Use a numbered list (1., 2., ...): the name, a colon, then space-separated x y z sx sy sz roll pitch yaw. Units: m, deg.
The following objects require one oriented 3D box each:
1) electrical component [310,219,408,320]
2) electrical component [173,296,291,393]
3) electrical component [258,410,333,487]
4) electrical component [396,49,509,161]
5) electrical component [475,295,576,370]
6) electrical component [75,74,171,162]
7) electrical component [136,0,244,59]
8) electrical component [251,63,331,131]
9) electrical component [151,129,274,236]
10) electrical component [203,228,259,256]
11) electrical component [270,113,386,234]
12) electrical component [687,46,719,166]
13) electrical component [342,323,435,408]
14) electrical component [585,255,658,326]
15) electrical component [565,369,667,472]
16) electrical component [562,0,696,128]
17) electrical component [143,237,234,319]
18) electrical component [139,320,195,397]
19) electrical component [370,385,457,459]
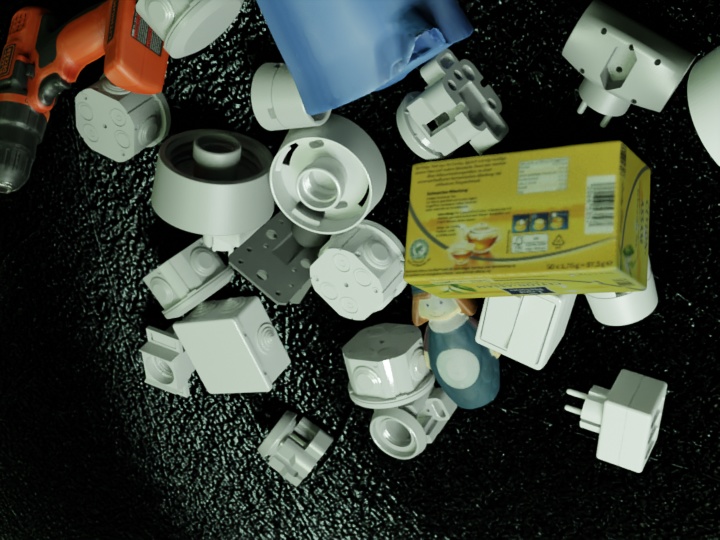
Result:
1. electrical component: 0.000 0.000 0.948 0.080 0.051 0.080 18 131 23
2. electrical component: -0.129 0.076 1.094 0.100 0.048 0.099 -7 118 38
3. electrical component: -0.070 0.185 1.131 0.057 0.058 0.078 37 135 1
4. electrical component: 0.065 -0.118 0.811 0.057 0.058 0.078 -31 102 41
5. electrical component: 0.136 0.024 0.865 0.062 0.061 0.096 24 133 18
6. electrical component: -0.219 -0.143 0.991 0.080 0.051 0.080 18 131 23
7. electrical component: -0.135 -0.213 0.862 0.051 0.080 0.080 48 136 2
8. electrical component: -0.054 -0.142 0.877 0.047 0.055 0.055 3 123 29
9. electrical component: -0.126 -0.084 0.935 0.108 0.108 0.060 23 126 19
10. electrical component: -0.128 -0.044 1.006 0.066 0.047 0.076 23 133 19
11. electrical component: -0.027 -0.081 0.914 0.099 0.064 0.099 9 122 14
12. electrical component: 0.254 -0.104 0.666 0.099 0.099 0.064 51 141 -9
13. electrical component: 0.025 0.087 0.977 0.080 0.080 0.051 3 118 33
14. electrical component: 0.196 0.009 0.818 0.055 0.055 0.047 -3 124 36
15. electrical component: 0.208 0.119 0.897 0.077 0.047 0.065 17 130 24
16. electrical component: 0.175 -0.132 0.734 0.077 0.043 0.079 33 135 10
17. electrical component: -0.167 0.008 1.050 0.080 0.080 0.051 -30 97 44
18. electrical component: -0.196 0.090 1.141 0.042 0.064 0.081 19 131 24
19. electrical component: 0.045 0.141 1.019 0.078 0.057 0.058 -11 115 39
